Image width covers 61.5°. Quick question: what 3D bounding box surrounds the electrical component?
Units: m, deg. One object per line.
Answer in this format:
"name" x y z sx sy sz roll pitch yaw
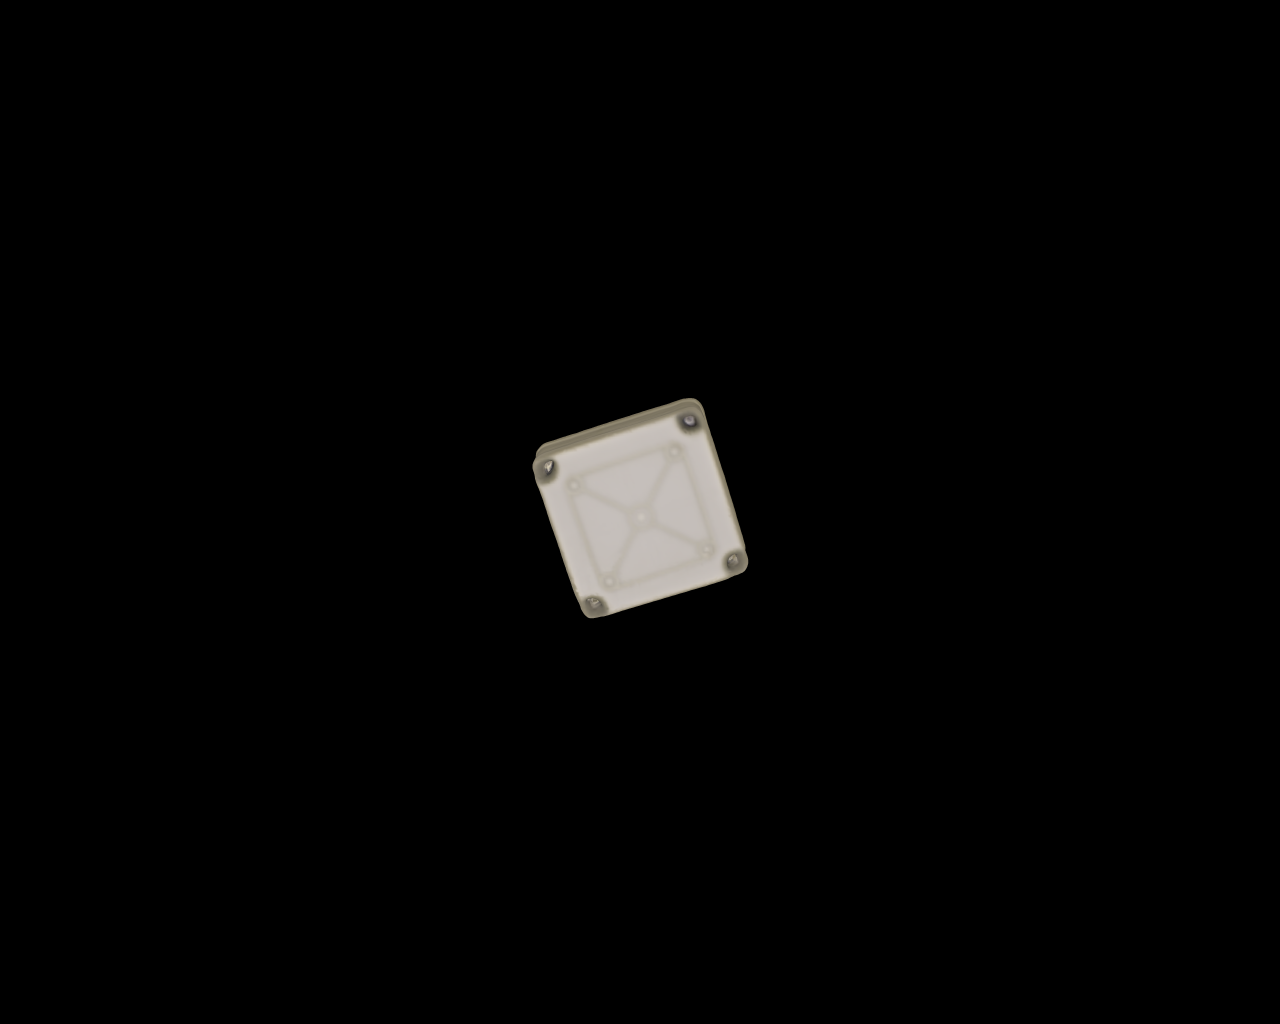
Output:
"electrical component" 0.001 -0.003 0.650 0.109 0.108 0.056 -18 11 4
